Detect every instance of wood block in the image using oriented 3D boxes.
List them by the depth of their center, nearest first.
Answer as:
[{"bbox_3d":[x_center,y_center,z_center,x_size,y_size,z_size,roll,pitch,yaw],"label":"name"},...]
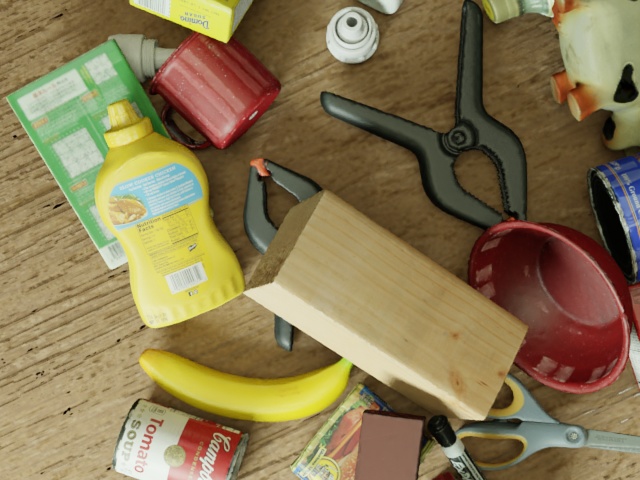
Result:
[{"bbox_3d":[0.053,0.057,0.876,0.206,0.091,0.090,33,72,-12],"label":"wood block"}]

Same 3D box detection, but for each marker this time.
[{"bbox_3d":[0.121,0.189,0.903,0.020,0.020,0.121,-33,123,0],"label":"marker"}]

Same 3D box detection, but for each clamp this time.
[{"bbox_3d":[0.125,-0.098,0.942,0.164,0.036,0.210,-40,87,0],"label":"clamp"},{"bbox_3d":[-0.006,0.001,0.944,0.120,0.039,0.171,-20,93,-5],"label":"clamp"}]

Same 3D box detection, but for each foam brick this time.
[{"bbox_3d":[0.056,0.179,0.865,0.051,0.053,0.078,7,84,6],"label":"foam brick"}]

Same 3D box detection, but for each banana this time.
[{"bbox_3d":[-0.060,0.126,0.939,0.198,0.037,0.069,-3,90,5],"label":"banana"}]

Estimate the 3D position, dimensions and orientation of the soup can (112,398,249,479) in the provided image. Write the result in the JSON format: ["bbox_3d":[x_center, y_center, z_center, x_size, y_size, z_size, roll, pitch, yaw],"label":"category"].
[{"bbox_3d":[-0.120,0.184,0.925,0.102,0.068,0.068,18,88,4],"label":"soup can"}]

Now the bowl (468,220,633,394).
[{"bbox_3d":[0.202,0.046,0.893,0.055,0.162,0.162,-31,85,-33],"label":"bowl"}]

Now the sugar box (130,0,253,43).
[{"bbox_3d":[-0.084,-0.254,0.917,0.093,0.048,0.176,23,53,4],"label":"sugar box"}]

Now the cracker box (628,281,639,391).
[{"bbox_3d":[0.358,0.114,0.903,0.164,0.072,0.214,-17,87,2],"label":"cracker box"}]

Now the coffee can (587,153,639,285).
[{"bbox_3d":[0.303,-0.033,0.871,0.140,0.103,0.103,-18,86,4],"label":"coffee can"}]

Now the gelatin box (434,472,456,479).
[{"bbox_3d":[0.126,0.244,0.906,0.030,0.073,0.089,-36,86,1],"label":"gelatin box"}]

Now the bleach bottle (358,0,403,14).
[{"bbox_3d":[0.087,-0.332,0.945,0.102,0.068,0.251,30,86,3],"label":"bleach bottle"}]

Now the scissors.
[{"bbox_3d":[0.206,0.148,0.909,0.202,0.016,0.096,-12,77,19],"label":"scissors"}]

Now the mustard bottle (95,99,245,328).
[{"bbox_3d":[-0.138,-0.028,0.912,0.096,0.058,0.191,-21,106,-8],"label":"mustard bottle"}]

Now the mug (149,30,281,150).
[{"bbox_3d":[-0.095,-0.126,0.936,0.081,0.093,0.117,44,121,-1],"label":"mug"}]

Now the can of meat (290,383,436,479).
[{"bbox_3d":[0.036,0.186,0.923,0.084,0.057,0.102,40,88,7],"label":"can of meat"}]
